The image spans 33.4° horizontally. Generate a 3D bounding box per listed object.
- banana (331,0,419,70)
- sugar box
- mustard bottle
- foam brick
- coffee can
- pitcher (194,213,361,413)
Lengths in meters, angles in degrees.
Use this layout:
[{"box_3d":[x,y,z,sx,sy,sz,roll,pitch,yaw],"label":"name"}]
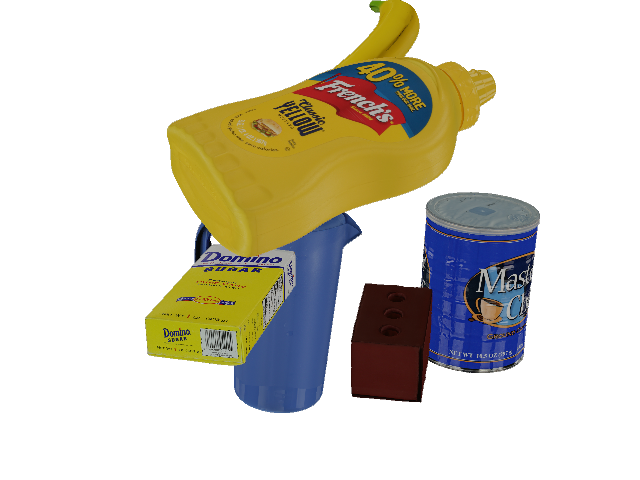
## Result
[{"box_3d":[0.043,-0.165,0.947,0.070,0.037,0.197,-16,29,40],"label":"banana"},{"box_3d":[-0.090,0.056,1.018,0.093,0.048,0.176,5,26,13],"label":"sugar box"},{"box_3d":[0.018,-0.059,0.601,0.191,0.058,0.096,-22,44,-22],"label":"mustard bottle"},{"box_3d":[0.053,0.074,0.783,0.053,0.051,0.078,3,31,9],"label":"foam brick"},{"box_3d":[0.144,0.037,0.987,0.103,0.140,0.103,2,20,-1],"label":"coffee can"},{"box_3d":[-0.054,0.073,1.244,0.149,0.243,0.144,21,26,37],"label":"pitcher"}]
